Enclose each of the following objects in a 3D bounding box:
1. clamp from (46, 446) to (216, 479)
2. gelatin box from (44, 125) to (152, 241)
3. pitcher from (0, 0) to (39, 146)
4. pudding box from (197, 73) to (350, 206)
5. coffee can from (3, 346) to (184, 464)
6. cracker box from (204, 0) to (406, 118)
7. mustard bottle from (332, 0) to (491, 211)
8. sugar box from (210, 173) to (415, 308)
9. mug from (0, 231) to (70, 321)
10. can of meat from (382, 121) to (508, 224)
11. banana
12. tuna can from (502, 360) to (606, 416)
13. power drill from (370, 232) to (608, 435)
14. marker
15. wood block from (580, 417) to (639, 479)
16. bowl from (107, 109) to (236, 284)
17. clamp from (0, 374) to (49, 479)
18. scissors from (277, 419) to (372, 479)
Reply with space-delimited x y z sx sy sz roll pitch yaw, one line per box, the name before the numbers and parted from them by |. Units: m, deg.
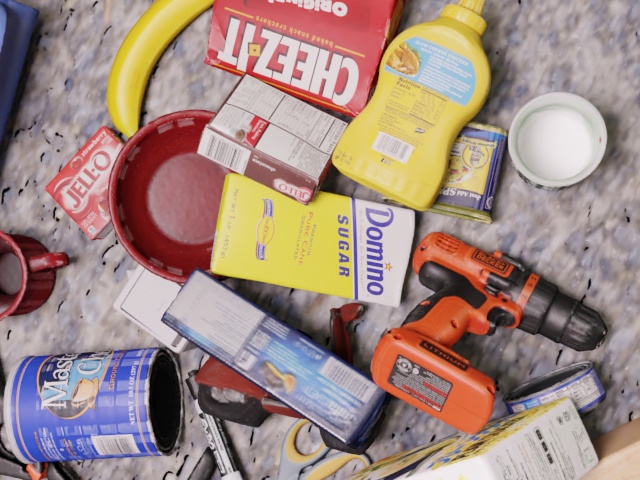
clamp | -0.165 0.300 1.028 0.164 0.036 0.210 -12 90 3
gelatin box | -0.215 -0.055 1.047 0.089 0.030 0.073 -45 82 6
pitcher | -0.357 -0.125 1.021 0.145 0.149 0.243 14 95 9
pudding box | -0.040 -0.091 0.953 0.113 0.090 0.039 27 136 1
coffee can | -0.211 0.156 1.006 0.140 0.102 0.103 -5 88 10
cracker box | -0.004 -0.235 0.946 0.164 0.072 0.214 21 122 11
mustard bottle | 0.093 -0.129 0.925 0.096 0.058 0.191 27 89 14
sugar box | -0.006 0.001 0.971 0.176 0.048 0.093 10 89 -8
mug | -0.299 0.031 1.035 0.117 0.081 0.093 -17 86 10
can of meat | 0.116 -0.066 0.973 0.102 0.057 0.084 12 89 10
banana | -0.157 -0.184 1.039 0.069 0.037 0.198 27 95 -8
tuna can | 0.206 0.138 0.938 0.086 0.086 0.034 -25 86 9
power drill | 0.140 0.081 0.908 0.184 0.187 0.057 25 127 15
marker | -0.102 0.181 1.020 0.020 0.020 0.121 -25 77 9
wood block | 0.235 0.235 0.928 0.206 0.090 0.090 -28 85 8
bowl | -0.118 -0.039 1.003 0.162 0.055 0.162 0 91 -10
clamp | -0.326 0.165 1.061 0.171 0.039 0.120 37 101 5
scissors | -0.050 0.233 1.011 0.202 0.016 0.096 -22 80 4
